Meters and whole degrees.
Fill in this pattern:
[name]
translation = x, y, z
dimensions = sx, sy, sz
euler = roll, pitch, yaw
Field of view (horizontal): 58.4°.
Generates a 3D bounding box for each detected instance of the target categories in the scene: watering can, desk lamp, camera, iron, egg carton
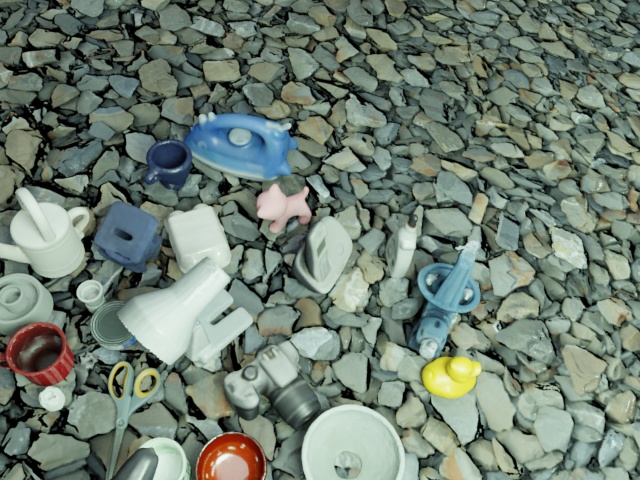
[watering can]
translation = -0.504, -0.014, 1.028
dimensions = 0.100, 0.194, 0.173
euler = 29, 59, 11
[desk lamp]
translation = -0.221, 0.126, 0.967
dimensions = 0.117, 0.213, 0.204
euler = 41, 62, 18
[camera]
translation = -0.073, 0.257, 0.973
dimensions = 0.143, 0.101, 0.136
euler = -32, 67, -24
[iron]
translation = -0.178, -0.222, 1.229
dimensions = 0.258, 0.141, 0.118
euler = 10, 58, -1
[egg carton]
translation = -0.239, 0.000, 1.127
dimensions = 0.107, 0.069, 0.150
euler = -18, 63, -18

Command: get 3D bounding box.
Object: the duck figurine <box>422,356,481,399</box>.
[duck figurine]
translation = 0.240, 0.239, 1.033
dimensions = 0.104, 0.086, 0.077
euler = -1, 59, -8

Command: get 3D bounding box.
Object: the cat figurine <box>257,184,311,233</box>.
[cat figurine]
translation = -0.077, -0.073, 1.165
dimensions = 0.128, 0.118, 0.067
euler = -22, 63, -19

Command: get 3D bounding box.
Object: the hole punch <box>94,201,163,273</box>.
[hole punch]
translation = -0.368, -0.006, 1.101
dimensions = 0.108, 0.091, 0.101
euler = 24, 59, 8

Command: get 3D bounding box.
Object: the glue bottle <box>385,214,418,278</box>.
[glue bottle]
translation = 0.165, 0.003, 1.117
dimensions = 0.037, 0.173, 0.078
euler = -2, 59, -8

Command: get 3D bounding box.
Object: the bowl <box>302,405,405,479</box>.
[bowl]
translation = 0.050, 0.362, 0.939
dimensions = 0.167, 0.075, 0.167
euler = 3, 58, -5

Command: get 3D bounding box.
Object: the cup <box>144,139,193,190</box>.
[cup]
translation = -0.316, -0.139, 1.188
dimensions = 0.091, 0.095, 0.118
euler = 30, 60, 11

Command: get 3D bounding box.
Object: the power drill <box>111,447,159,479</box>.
[power drill]
translation = -0.288, 0.409, 0.787
dimensions = 0.075, 0.208, 0.230
euler = 26, 59, 9

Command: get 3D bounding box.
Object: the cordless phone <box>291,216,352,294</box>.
[cordless phone]
translation = 0.010, 0.004, 1.089
dimensions = 0.094, 0.185, 0.148
euler = 24, 59, 8

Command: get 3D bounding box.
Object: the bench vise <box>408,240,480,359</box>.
[bench vise]
translation = 0.239, 0.110, 1.033
dimensions = 0.121, 0.220, 0.207
euler = 7, 58, -3
